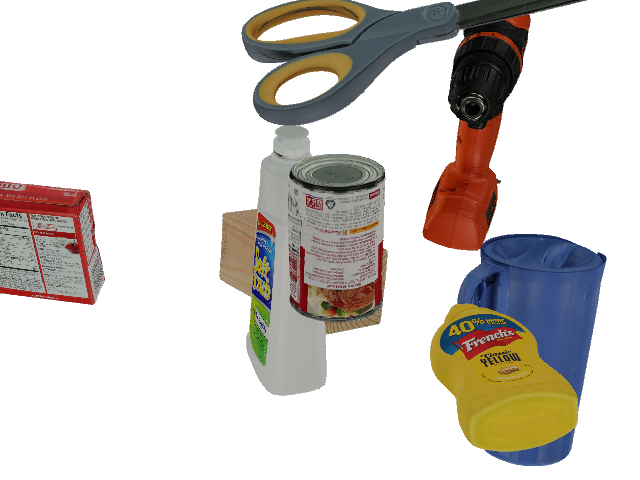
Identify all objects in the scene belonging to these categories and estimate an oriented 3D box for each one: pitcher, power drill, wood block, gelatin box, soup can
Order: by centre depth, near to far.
[{"bbox_3d":[-0.194,0.001,0.746,0.073,0.089,0.030,6,42,7],"label":"gelatin box"},{"bbox_3d":[0.011,-0.003,0.754,0.068,0.102,0.068,0,24,0],"label":"soup can"},{"bbox_3d":[0.127,-0.087,0.872,0.057,0.188,0.184,15,36,11],"label":"power drill"},{"bbox_3d":[0.226,0.122,1.177,0.149,0.243,0.145,6,17,11],"label":"pitcher"},{"bbox_3d":[-0.025,0.030,1.242,0.090,0.090,0.206,-8,20,-36],"label":"wood block"}]

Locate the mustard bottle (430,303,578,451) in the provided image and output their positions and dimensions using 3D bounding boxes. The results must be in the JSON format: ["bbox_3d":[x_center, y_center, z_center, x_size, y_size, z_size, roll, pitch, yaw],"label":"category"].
[{"bbox_3d":[0.150,0.109,0.949,0.096,0.058,0.192,-11,26,-6],"label":"mustard bottle"}]

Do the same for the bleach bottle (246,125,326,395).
[{"bbox_3d":[-0.029,0.013,0.958,0.068,0.251,0.103,-7,32,-15],"label":"bleach bottle"}]

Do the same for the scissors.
[{"bbox_3d":[0.049,-0.097,0.538,0.202,0.096,0.016,2,-37,21],"label":"scissors"}]
